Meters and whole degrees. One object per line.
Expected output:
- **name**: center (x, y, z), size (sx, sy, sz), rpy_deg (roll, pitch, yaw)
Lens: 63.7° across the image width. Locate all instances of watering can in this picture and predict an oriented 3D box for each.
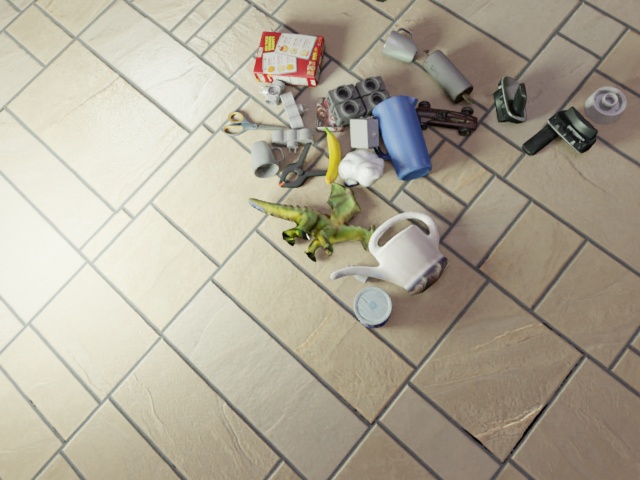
- **watering can**: center (0.219, 0.067, 1.479), size (0.350, 0.102, 0.226), rpy_deg (-38, 74, -12)

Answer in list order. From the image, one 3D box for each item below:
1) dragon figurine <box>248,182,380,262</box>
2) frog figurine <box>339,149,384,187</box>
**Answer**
- **dragon figurine**: center (0.005, -0.079, 1.572), size (0.413, 0.119, 0.246), rpy_deg (38, 65, 13)
- **frog figurine**: center (0.126, -0.217, 1.543), size (0.137, 0.159, 0.123), rpy_deg (0, 89, 0)
